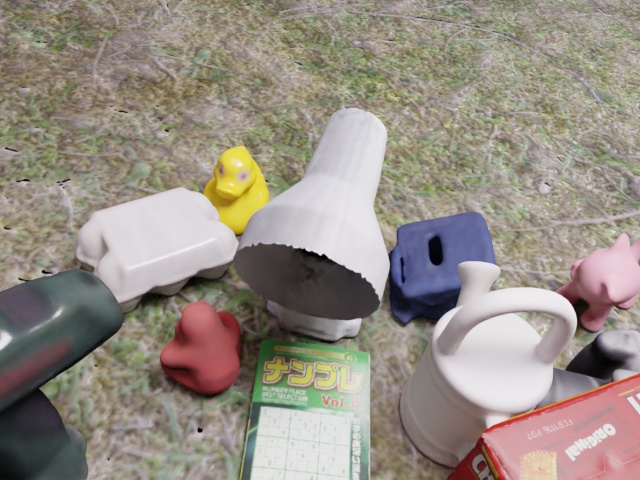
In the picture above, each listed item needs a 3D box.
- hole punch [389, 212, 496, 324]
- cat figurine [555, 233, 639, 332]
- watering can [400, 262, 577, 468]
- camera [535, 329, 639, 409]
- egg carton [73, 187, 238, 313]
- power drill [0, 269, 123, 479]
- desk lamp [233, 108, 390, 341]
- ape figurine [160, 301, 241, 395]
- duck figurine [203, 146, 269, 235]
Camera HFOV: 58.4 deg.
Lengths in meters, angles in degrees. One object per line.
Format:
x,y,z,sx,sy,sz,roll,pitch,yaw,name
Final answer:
0.126,0.026,0.608,0.101,0.091,0.108,7,47,-5,hole punch
0.314,0.037,0.617,0.128,0.118,0.067,-27,58,-31,cat figurine
0.134,0.096,0.474,0.101,0.194,0.172,-9,50,-18,watering can
0.253,0.142,0.519,0.136,0.101,0.143,14,46,2,camera
-0.164,0.007,0.582,0.151,0.069,0.107,-22,55,-28,egg carton
-0.223,0.127,0.363,0.075,0.208,0.230,31,49,18,power drill
0.005,0.002,0.522,0.118,0.213,0.203,16,46,4,desk lamp
-0.103,0.088,0.504,0.078,0.092,0.076,-14,52,-23,ape figurine
-0.095,-0.069,0.656,0.077,0.086,0.104,14,46,2,duck figurine
